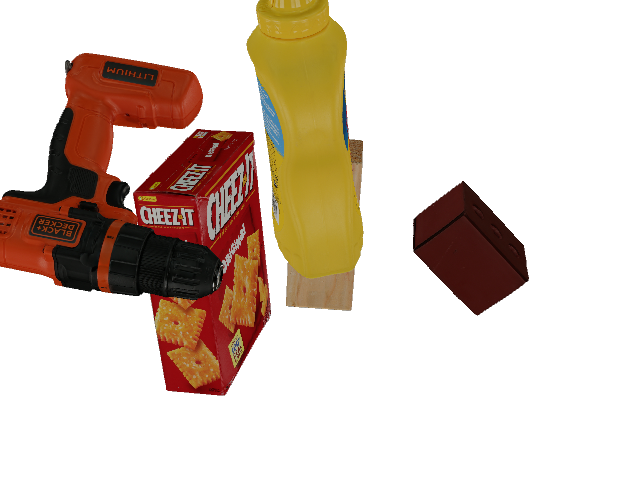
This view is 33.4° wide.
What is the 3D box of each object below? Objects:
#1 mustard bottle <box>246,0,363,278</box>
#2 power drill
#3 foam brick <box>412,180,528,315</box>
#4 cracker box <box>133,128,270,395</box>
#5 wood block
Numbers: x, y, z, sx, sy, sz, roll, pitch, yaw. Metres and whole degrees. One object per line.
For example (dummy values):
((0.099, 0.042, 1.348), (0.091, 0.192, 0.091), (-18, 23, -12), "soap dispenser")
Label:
((-0.010, -0.076, 0.647), (0.058, 0.191, 0.096), (-9, 40, -3), "mustard bottle")
((-0.146, -0.047, 0.791), (0.184, 0.187, 0.057), (11, -33, 3), "power drill")
((0.113, 0.007, 0.809), (0.051, 0.078, 0.053), (-37, 20, 23), "foam brick")
((-0.107, 0.018, 1.049), (0.072, 0.214, 0.164), (3, 27, 14), "cracker box")
((0.004, -0.023, 1.393), (0.090, 0.206, 0.091), (4, 25, 0), "wood block")
